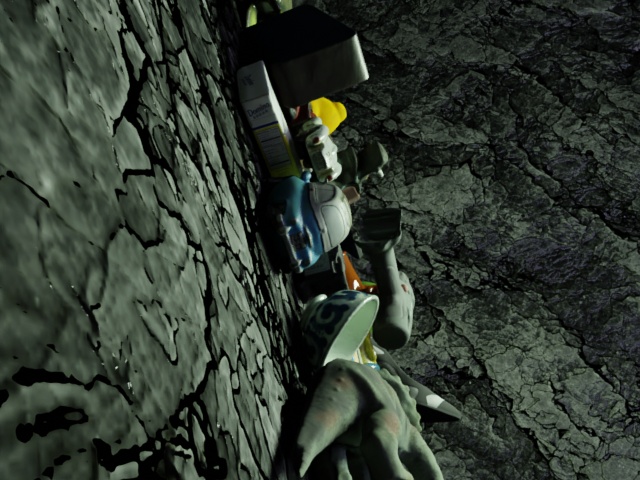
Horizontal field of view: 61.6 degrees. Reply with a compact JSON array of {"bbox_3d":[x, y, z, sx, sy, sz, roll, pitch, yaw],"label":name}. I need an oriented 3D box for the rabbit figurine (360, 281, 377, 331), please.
[{"bbox_3d":[0.094,0.179,1.095,0.170,0.159,0.121,-74,163,-50],"label":"rabbit figurine"}]

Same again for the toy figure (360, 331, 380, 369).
[{"bbox_3d":[0.052,0.197,0.837,0.089,0.082,0.180,91,-17,-66],"label":"toy figure"}]

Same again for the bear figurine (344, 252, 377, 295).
[{"bbox_3d":[0.051,0.038,1.033,0.120,0.132,0.195,-1,82,-62],"label":"bear figurine"}]

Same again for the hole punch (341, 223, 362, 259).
[{"bbox_3d":[-0.002,-0.003,0.907,0.116,0.092,0.142,44,-11,35],"label":"hole punch"}]

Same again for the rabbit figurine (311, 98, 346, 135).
[{"bbox_3d":[-0.035,-0.276,1.030,0.173,0.162,0.122,53,28,-26],"label":"rabbit figurine"}]

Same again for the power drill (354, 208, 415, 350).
[{"bbox_3d":[0.112,0.053,0.899,0.232,0.086,0.207,-72,157,-58],"label":"power drill"}]

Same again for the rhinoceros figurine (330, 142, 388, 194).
[{"bbox_3d":[0.032,-0.111,0.958,0.112,0.190,0.073,28,41,-45],"label":"rhinoceros figurine"}]

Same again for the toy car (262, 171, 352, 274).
[{"bbox_3d":[-0.013,-0.029,0.677,0.162,0.103,0.109,-96,169,-71],"label":"toy car"}]

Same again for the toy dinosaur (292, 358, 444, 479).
[{"bbox_3d":[0.042,0.197,0.583,0.192,0.131,0.404,63,1,38],"label":"toy dinosaur"}]

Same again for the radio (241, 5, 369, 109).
[{"bbox_3d":[-0.032,-0.284,0.816,0.230,0.131,0.073,-122,-170,-53],"label":"radio"}]

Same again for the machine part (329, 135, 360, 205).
[{"bbox_3d":[0.012,-0.166,1.243,0.201,0.087,0.201,-35,100,-85],"label":"machine part"}]

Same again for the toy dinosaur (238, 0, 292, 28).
[{"bbox_3d":[-0.099,-0.443,0.988,0.471,0.105,0.198,15,68,-74],"label":"toy dinosaur"}]

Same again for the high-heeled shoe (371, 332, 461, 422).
[{"bbox_3d":[0.142,0.239,0.984,0.086,0.249,0.145,116,-9,-52],"label":"high-heeled shoe"}]

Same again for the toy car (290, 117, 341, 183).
[{"bbox_3d":[-0.005,-0.136,0.792,0.202,0.056,0.073,-109,178,-70],"label":"toy car"}]

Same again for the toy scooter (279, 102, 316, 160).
[{"bbox_3d":[-0.039,-0.233,0.931,0.183,0.075,0.135,70,28,-67],"label":"toy scooter"}]

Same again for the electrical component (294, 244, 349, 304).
[{"bbox_3d":[-0.001,0.031,0.775,0.119,0.075,0.047,-94,169,-46],"label":"electrical component"}]
